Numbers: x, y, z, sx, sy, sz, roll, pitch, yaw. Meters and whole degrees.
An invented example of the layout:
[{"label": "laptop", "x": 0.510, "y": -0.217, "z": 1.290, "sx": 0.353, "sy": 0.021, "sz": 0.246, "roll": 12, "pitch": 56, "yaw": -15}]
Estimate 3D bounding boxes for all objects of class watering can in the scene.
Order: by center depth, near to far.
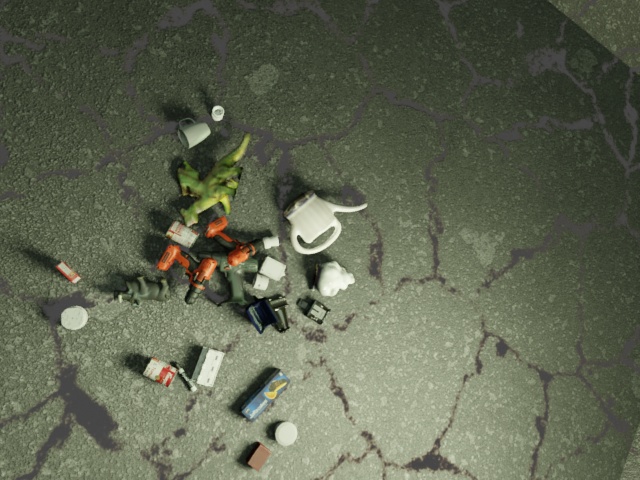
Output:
[{"label": "watering can", "x": 0.006, "y": -0.102, "z": 2.029, "sx": 0.351, "sy": 0.103, "sz": 0.224, "roll": -41, "pitch": 93, "yaw": -17}]

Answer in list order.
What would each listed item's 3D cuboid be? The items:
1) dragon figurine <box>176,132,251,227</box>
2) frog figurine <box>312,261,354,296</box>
[{"label": "dragon figurine", "x": -0.418, "y": -0.238, "z": 1.937, "sx": 0.242, "sy": 0.121, "sz": 0.415, "roll": 13, "pitch": 76, "yaw": -6}, {"label": "frog figurine", "x": 0.057, "y": 0.153, "z": 1.997, "sx": 0.159, "sy": 0.120, "sz": 0.140, "roll": 9, "pitch": 60, "yaw": -3}]
